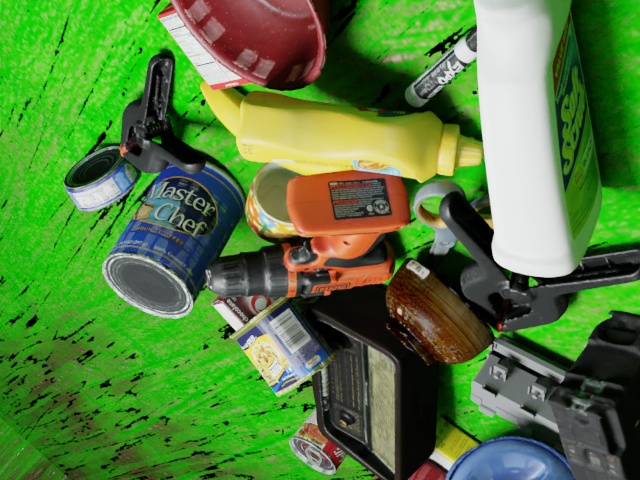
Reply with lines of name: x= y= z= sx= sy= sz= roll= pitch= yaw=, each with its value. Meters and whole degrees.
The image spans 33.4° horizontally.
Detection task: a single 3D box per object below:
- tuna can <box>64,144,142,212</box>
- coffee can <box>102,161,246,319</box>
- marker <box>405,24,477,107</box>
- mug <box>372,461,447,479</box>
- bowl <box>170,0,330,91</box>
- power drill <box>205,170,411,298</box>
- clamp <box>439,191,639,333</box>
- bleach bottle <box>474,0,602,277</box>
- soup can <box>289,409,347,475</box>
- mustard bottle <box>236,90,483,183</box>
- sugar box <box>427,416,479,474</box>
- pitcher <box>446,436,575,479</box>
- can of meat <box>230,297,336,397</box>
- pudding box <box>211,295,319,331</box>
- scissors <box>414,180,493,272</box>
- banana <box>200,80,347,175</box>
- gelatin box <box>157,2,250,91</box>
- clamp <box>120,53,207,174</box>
tuna can: x=-0.249 y=-0.072 z=1.222 sx=0.086 sy=0.086 sz=0.033 roll=8 pitch=137 yaw=45
coffee can: x=-0.151 y=-0.003 z=1.124 sx=0.103 sy=0.140 sz=0.103 roll=17 pitch=144 yaw=12
marker: x=0.098 y=-0.131 z=0.793 sx=0.020 sy=0.020 sz=0.121 roll=43 pitch=151 yaw=-5
mug: x=0.100 y=0.305 z=1.248 sx=0.117 sy=0.081 sz=0.093 roll=7 pitch=138 yaw=47
bowl: x=-0.048 y=-0.197 z=0.835 sx=0.162 sy=0.055 sz=0.162 roll=29 pitch=150 yaw=19
power drill: x=-0.006 y=0.001 z=0.957 sx=0.188 sy=0.184 sz=0.057 roll=117 pitch=143 yaw=-67
clamp: x=0.161 y=0.027 z=0.899 sx=0.164 sy=0.036 sz=0.210 roll=22 pitch=157 yaw=1
bleach bottle: x=0.140 y=-0.094 z=0.709 sx=0.068 sy=0.102 sz=0.251 roll=10 pitch=142 yaw=29
soup can: x=0.018 y=0.228 z=1.313 sx=0.068 sy=0.102 sz=0.068 roll=29 pitch=150 yaw=19
mustard bottle: x=0.035 y=-0.081 z=0.857 sx=0.192 sy=0.058 sz=0.096 roll=8 pitch=-178 yaw=8
sugar box: x=0.192 y=0.286 z=1.250 sx=0.176 sy=0.048 sz=0.093 roll=33 pitch=150 yaw=8
pitcher: x=0.195 y=0.265 z=1.079 sx=0.149 sy=0.145 sz=0.243 roll=41 pitch=176 yaw=9
can of meat: x=-0.038 y=0.110 z=1.111 sx=0.084 sy=0.057 sz=0.102 roll=53 pitch=152 yaw=2
pudding box: x=-0.052 y=0.079 z=1.198 sx=0.113 sy=0.090 sz=0.039 roll=46 pitch=152 yaw=-11
scissors: x=0.129 y=-0.005 z=0.933 sx=0.096 sy=0.016 sz=0.201 roll=1 pitch=159 yaw=13
banana: x=-0.028 y=-0.097 z=0.979 sx=0.198 sy=0.037 sz=0.070 roll=20 pitch=124 yaw=29
gelatin box: x=-0.092 y=-0.178 z=0.942 sx=0.073 sy=0.030 sz=0.089 roll=-1 pitch=132 yaw=52
clamp: x=-0.170 y=-0.122 z=1.090 sx=0.172 sy=0.039 sz=0.120 roll=-2 pitch=99 yaw=58
